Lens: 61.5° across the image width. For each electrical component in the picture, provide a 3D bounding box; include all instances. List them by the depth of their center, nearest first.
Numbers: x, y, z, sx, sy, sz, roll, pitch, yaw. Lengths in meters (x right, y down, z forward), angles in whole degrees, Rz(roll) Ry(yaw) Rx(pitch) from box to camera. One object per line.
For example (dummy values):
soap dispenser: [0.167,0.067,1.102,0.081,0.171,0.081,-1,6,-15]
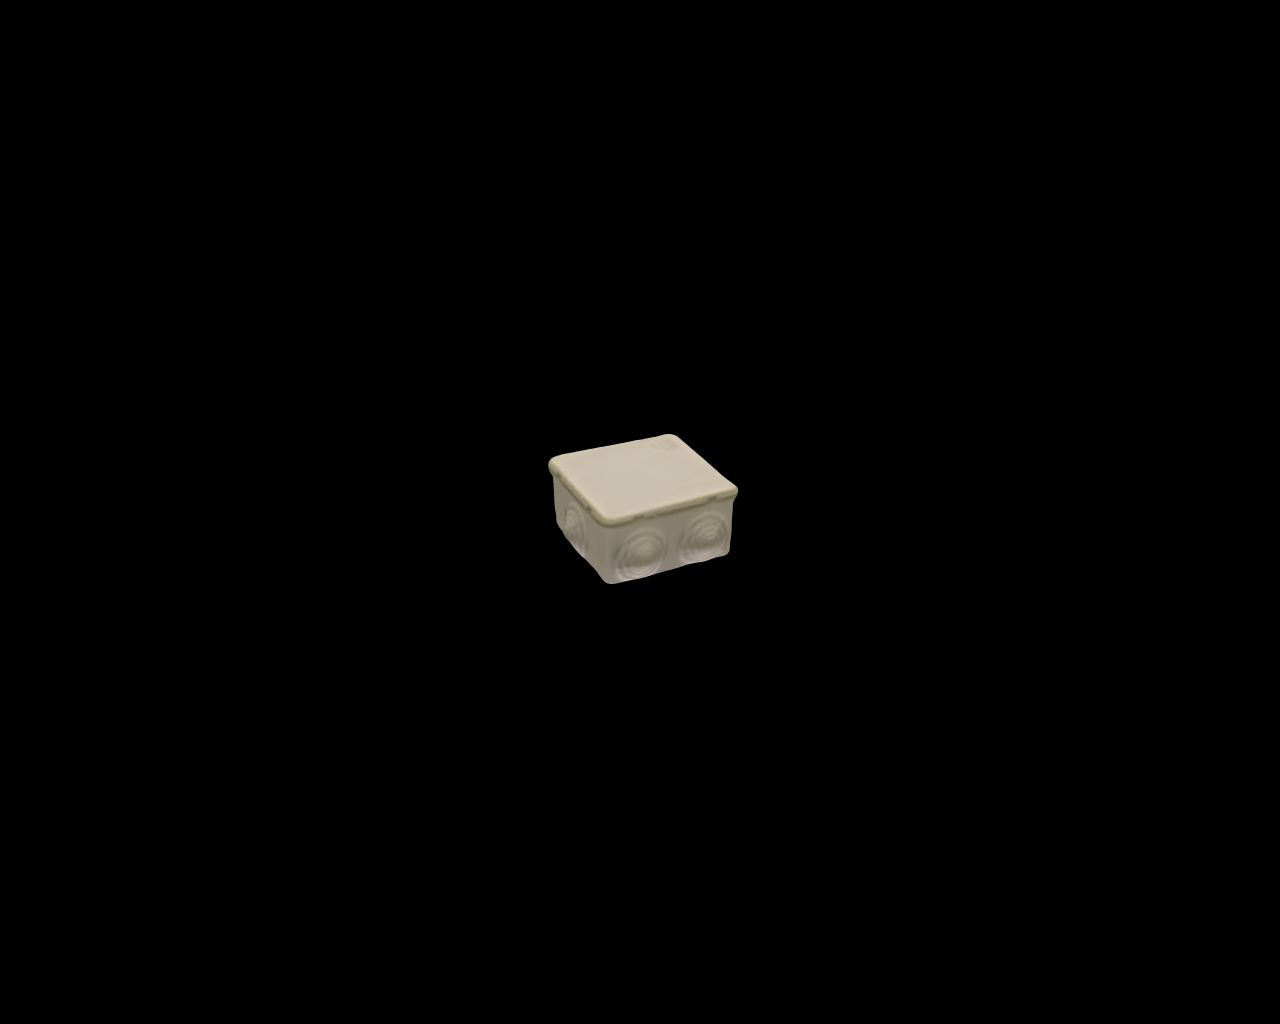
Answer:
electrical component: [0.001,-0.003,0.650,0.100,0.048,0.100,-13,32,-22]
